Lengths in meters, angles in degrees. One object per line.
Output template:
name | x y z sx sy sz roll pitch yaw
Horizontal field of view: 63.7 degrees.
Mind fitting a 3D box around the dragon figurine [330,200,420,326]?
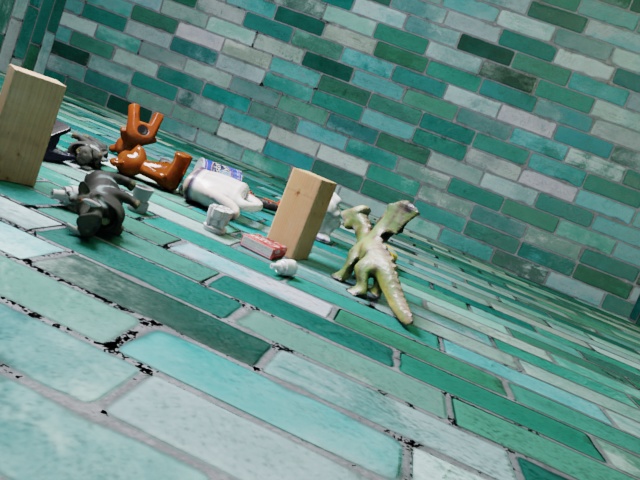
dragon figurine | 0.147 0.015 1.188 0.121 0.242 0.414 23 5 -31

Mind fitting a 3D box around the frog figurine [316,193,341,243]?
frog figurine | 0.005 -0.082 1.629 0.138 0.158 0.123 23 7 13

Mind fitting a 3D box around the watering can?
watering can | -0.272 -0.123 1.412 0.224 0.103 0.350 20 8 0
